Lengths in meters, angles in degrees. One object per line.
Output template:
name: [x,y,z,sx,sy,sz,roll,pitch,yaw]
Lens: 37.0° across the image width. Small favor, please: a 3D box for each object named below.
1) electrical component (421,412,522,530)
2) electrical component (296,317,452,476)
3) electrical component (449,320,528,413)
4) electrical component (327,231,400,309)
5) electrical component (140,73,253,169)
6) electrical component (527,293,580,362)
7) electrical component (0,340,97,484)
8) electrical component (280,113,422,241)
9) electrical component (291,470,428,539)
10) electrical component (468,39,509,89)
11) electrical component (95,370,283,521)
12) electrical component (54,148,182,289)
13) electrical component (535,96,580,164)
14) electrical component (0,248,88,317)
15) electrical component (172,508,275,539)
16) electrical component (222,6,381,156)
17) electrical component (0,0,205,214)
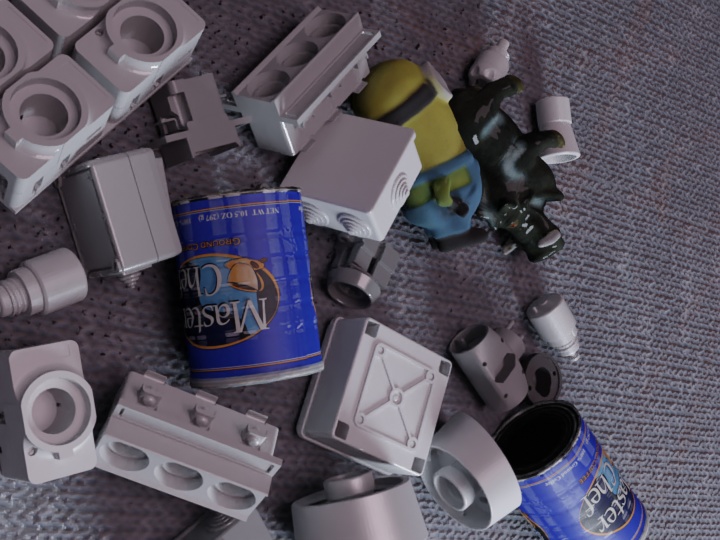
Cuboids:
electrical component: [0.100,0.180,0.961,0.064,0.099,0.099,-34,107,-30]
electrical component: [0.013,0.109,0.920,0.109,0.056,0.108,30,68,-33]
electrical component: [0.132,0.082,1.028,0.079,0.043,0.077,-49,115,-32]
electrical component: [0.000,0.000,0.928,0.066,0.048,0.055,41,54,-29]
electrical component: [-0.131,-0.117,0.835,0.081,0.042,0.063,-22,96,-39]
electrical component: [0.200,0.059,1.088,0.040,0.040,0.078,-46,114,-32]
electrical component: [-0.217,0.096,0.734,0.050,0.056,0.089,-10,92,-39]
electrical component: [-0.005,-0.078,0.898,0.099,0.100,0.048,-62,152,-23]
electrical component: [-0.004,0.196,0.868,0.108,0.108,0.060,-10,86,-39]
electrical component: [0.132,-0.204,1.062,0.035,0.035,0.061,45,57,-27]
electrical component: [-0.124,0.125,0.777,0.121,0.078,0.063,24,45,-13]
electrical component: [-0.171,-0.035,0.781,0.061,0.062,0.096,-21,99,-39]
electrical component: [0.202,-0.146,1.110,0.044,0.044,0.065,1,80,-39]
electrical component: [-0.226,0.013,0.745,0.078,0.040,0.040,-25,101,-38]
electrical component: [-0.103,0.236,0.818,0.100,0.048,0.099,-36,107,-37]
electrical component: [-0.044,-0.155,0.890,0.121,0.079,0.063,-52,142,-30]
electrical component: [-0.207,-0.144,0.741,0.105,0.060,0.186,43,59,-4]
